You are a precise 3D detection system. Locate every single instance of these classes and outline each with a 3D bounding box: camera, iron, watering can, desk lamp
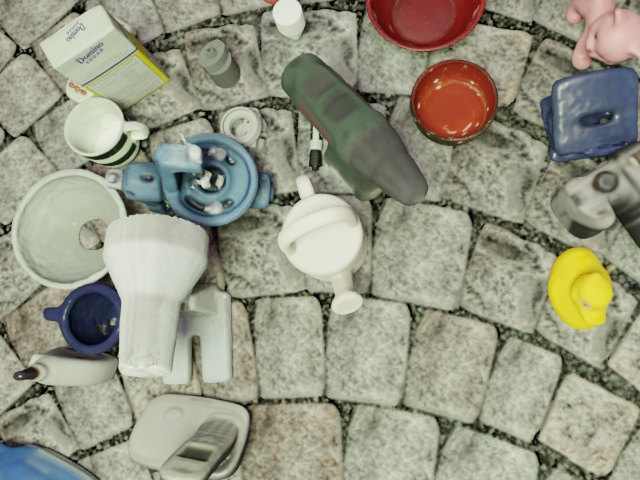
[{"bbox_3d":[0.386,-0.041,0.704,0.143,0.101,0.137,-32,80,2],"label":"camera"},{"bbox_3d":[-0.351,0.362,0.725,0.258,0.141,0.119,22,86,9],"label":"iron"},{"bbox_3d":[0.008,0.002,0.698,0.101,0.194,0.172,-43,80,1],"label":"watering can"},{"bbox_3d":[-0.180,0.083,0.702,0.118,0.213,0.203,-5,82,7],"label":"desk lamp"}]

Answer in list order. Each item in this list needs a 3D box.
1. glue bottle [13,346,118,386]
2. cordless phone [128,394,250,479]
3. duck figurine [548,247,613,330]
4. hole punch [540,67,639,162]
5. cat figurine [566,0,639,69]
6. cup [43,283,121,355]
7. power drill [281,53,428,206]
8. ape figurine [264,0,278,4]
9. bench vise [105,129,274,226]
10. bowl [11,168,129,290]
[{"bbox_3d":[-0.332,0.164,0.731,0.078,0.173,0.037,16,85,9],"label":"glue bottle"},{"bbox_3d":[-0.172,0.249,0.694,0.147,0.185,0.094,4,83,8],"label":"cordless phone"},{"bbox_3d":[0.329,0.059,0.706,0.077,0.086,0.104,-4,82,7],"label":"duck figurine"},{"bbox_3d":[0.347,-0.157,0.728,0.108,0.091,0.101,-9,82,6],"label":"hole punch"},{"bbox_3d":[0.367,-0.274,0.727,0.067,0.118,0.128,-7,82,7],"label":"cat figurine"},{"bbox_3d":[-0.298,0.105,0.774,0.117,0.095,0.092,4,83,8],"label":"cup"},{"bbox_3d":[0.047,-0.116,0.701,0.075,0.208,0.229,-41,80,1],"label":"power drill"},{"bbox_3d":[-0.060,-0.372,0.805,0.076,0.092,0.078,-23,80,4],"label":"ape figurine"},{"bbox_3d":[-0.177,-0.069,0.717,0.207,0.220,0.121,-16,81,5],"label":"bench vise"},{"bbox_3d":[-0.334,-0.012,0.803,0.167,0.075,0.167,-1,83,7],"label":"bowl"}]
